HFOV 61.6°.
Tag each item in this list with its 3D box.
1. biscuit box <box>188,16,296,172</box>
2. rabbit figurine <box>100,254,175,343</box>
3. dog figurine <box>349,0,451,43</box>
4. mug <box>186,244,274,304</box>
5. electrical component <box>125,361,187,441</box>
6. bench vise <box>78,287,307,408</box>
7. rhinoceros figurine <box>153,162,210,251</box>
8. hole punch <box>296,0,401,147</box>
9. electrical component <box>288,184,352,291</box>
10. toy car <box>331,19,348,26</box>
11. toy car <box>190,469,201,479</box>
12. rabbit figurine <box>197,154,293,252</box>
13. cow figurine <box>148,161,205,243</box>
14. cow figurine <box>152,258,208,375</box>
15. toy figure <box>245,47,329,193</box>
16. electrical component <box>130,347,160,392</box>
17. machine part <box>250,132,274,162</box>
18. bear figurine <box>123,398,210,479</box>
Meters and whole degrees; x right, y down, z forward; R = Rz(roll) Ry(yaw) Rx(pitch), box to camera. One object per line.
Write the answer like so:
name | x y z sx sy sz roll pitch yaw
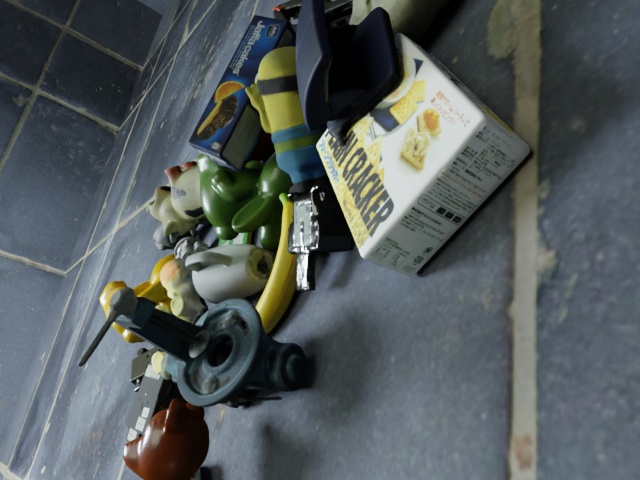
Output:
biscuit box | -0.097 -0.197 0.724 0.063 0.059 0.202 23 84 28
rabbit figurine | -0.311 0.098 0.996 0.173 0.121 0.162 -47 22 -6
dog figurine | 0.089 -0.237 0.624 0.172 0.121 0.190 -5 78 61
mug | -0.123 0.037 0.745 0.107 0.109 0.081 -16 54 38
electrical component | -0.247 0.258 0.826 0.115 0.058 0.134 -12 59 58
bench vise | -0.141 0.115 0.593 0.224 0.240 0.129 4 63 43
rhinoceros figurine | -0.258 -0.061 1.025 0.190 0.112 0.073 -60 26 26
hole punch | 0.009 -0.183 0.555 0.116 0.092 0.142 -39 51 45
electrical component | -0.001 -0.002 0.619 0.075 0.048 0.119 -13 79 57
toy car | 0.001 -0.261 0.808 0.089 0.053 0.202 -18 53 27
toy car | -0.215 0.355 0.701 0.201 0.056 0.074 -50 33 25
rabbit figurine | -0.089 -0.071 0.759 0.170 0.121 0.159 -16 57 35
cow figurine | -0.210 -0.070 0.912 0.195 0.085 0.127 -10 100 28
cow figurine | -0.187 0.113 0.780 0.068 0.098 0.167 -17 68 33
toy figure | -0.025 -0.147 0.671 0.089 0.082 0.180 -11 93 47
electrical component | -0.303 0.229 0.956 0.078 0.045 0.102 -32 37 1
machine part | -0.104 -0.245 0.935 0.201 0.087 0.201 -41 36 37
bear figurine | -0.187 0.273 0.578 0.120 0.132 0.196 88 178 -75
